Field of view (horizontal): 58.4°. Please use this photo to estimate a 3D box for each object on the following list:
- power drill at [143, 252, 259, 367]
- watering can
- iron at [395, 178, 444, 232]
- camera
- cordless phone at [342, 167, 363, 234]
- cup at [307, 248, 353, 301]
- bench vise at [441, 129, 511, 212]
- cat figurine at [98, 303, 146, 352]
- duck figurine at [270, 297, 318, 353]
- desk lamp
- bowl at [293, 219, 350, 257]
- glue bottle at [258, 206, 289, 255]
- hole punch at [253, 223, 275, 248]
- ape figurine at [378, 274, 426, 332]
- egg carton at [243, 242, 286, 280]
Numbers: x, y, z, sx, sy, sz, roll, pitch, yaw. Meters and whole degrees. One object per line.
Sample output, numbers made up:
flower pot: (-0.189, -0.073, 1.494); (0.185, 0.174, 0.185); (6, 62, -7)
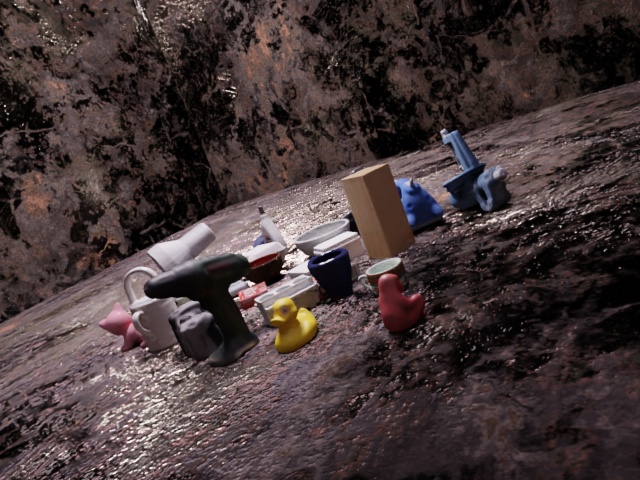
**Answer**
power drill: (-0.205, 0.127, 1.087); (0.075, 0.208, 0.230); (-12, 15, 38)
watering can: (-0.391, 0.152, 1.343); (0.101, 0.194, 0.172); (-22, 12, -4)
iron: (0.235, -0.106, 1.543); (0.118, 0.141, 0.258); (-22, 12, -5)
camera: (-0.238, 0.172, 1.211); (0.137, 0.101, 0.142); (-27, 13, -25)
cordless phone: (0.105, -0.110, 1.684); (0.148, 0.185, 0.093); (-29, 14, -34)
cup: (0.022, 0.077, 1.201); (0.092, 0.095, 0.117); (-29, 14, -33)
bench vise: (0.387, -0.185, 1.439); (0.122, 0.220, 0.206); (-31, 15, -39)
cat figurine: (-0.476, 0.210, 1.419); (0.127, 0.118, 0.067); (-17, 13, 22)
duck figurine: (-0.054, 0.145, 1.044); (0.077, 0.086, 0.105); (-13, 14, 33)
desk lamp: (-0.327, 0.076, 1.529); (0.204, 0.214, 0.117); (-26, 13, -22)
bowl: (0.015, 0.006, 1.591); (0.167, 0.075, 0.167); (-20, 12, 5)
glue bottle: (-0.158, -0.027, 1.802); (0.077, 0.173, 0.037); (-8, 18, 48)
hole punch: (-0.179, 0.002, 1.911); (0.101, 0.091, 0.108); (-22, 12, -3)
ape figurine: (0.124, 0.097, 0.933); (0.076, 0.092, 0.077); (-30, 14, -35)
egg carton: (-0.173, 0.059, 1.693); (0.107, 0.069, 0.151); (-12, 15, 39)
